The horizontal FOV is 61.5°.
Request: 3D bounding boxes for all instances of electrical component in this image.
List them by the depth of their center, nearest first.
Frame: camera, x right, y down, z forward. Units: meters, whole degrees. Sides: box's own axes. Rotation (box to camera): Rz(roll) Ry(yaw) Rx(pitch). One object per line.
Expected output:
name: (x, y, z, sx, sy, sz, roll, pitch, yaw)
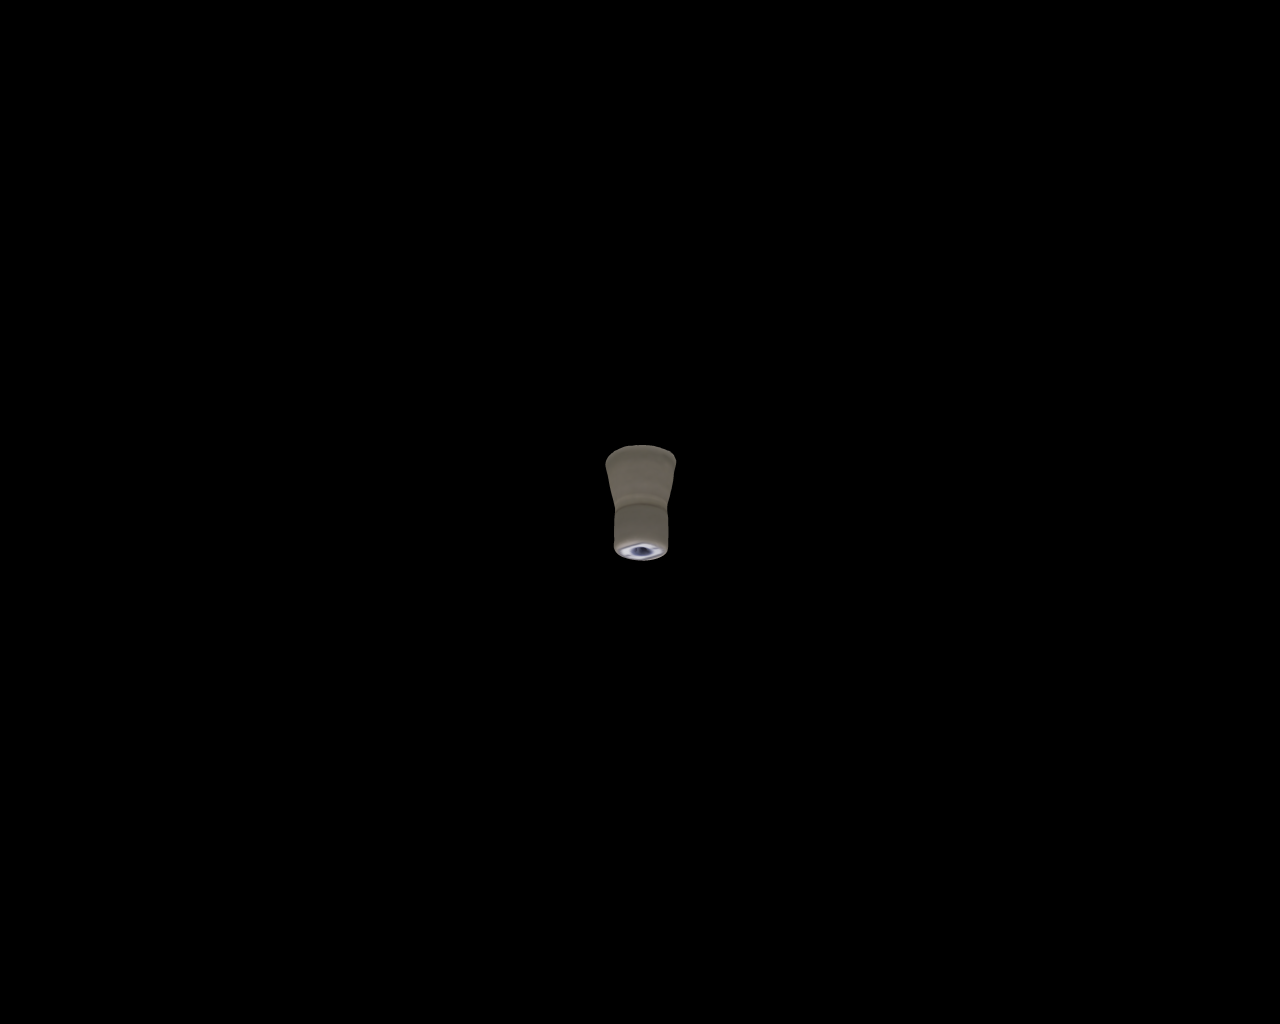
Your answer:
electrical component: (0.001, -0.003, 0.650, 0.044, 0.065, 0.044, 0, -25, 0)
